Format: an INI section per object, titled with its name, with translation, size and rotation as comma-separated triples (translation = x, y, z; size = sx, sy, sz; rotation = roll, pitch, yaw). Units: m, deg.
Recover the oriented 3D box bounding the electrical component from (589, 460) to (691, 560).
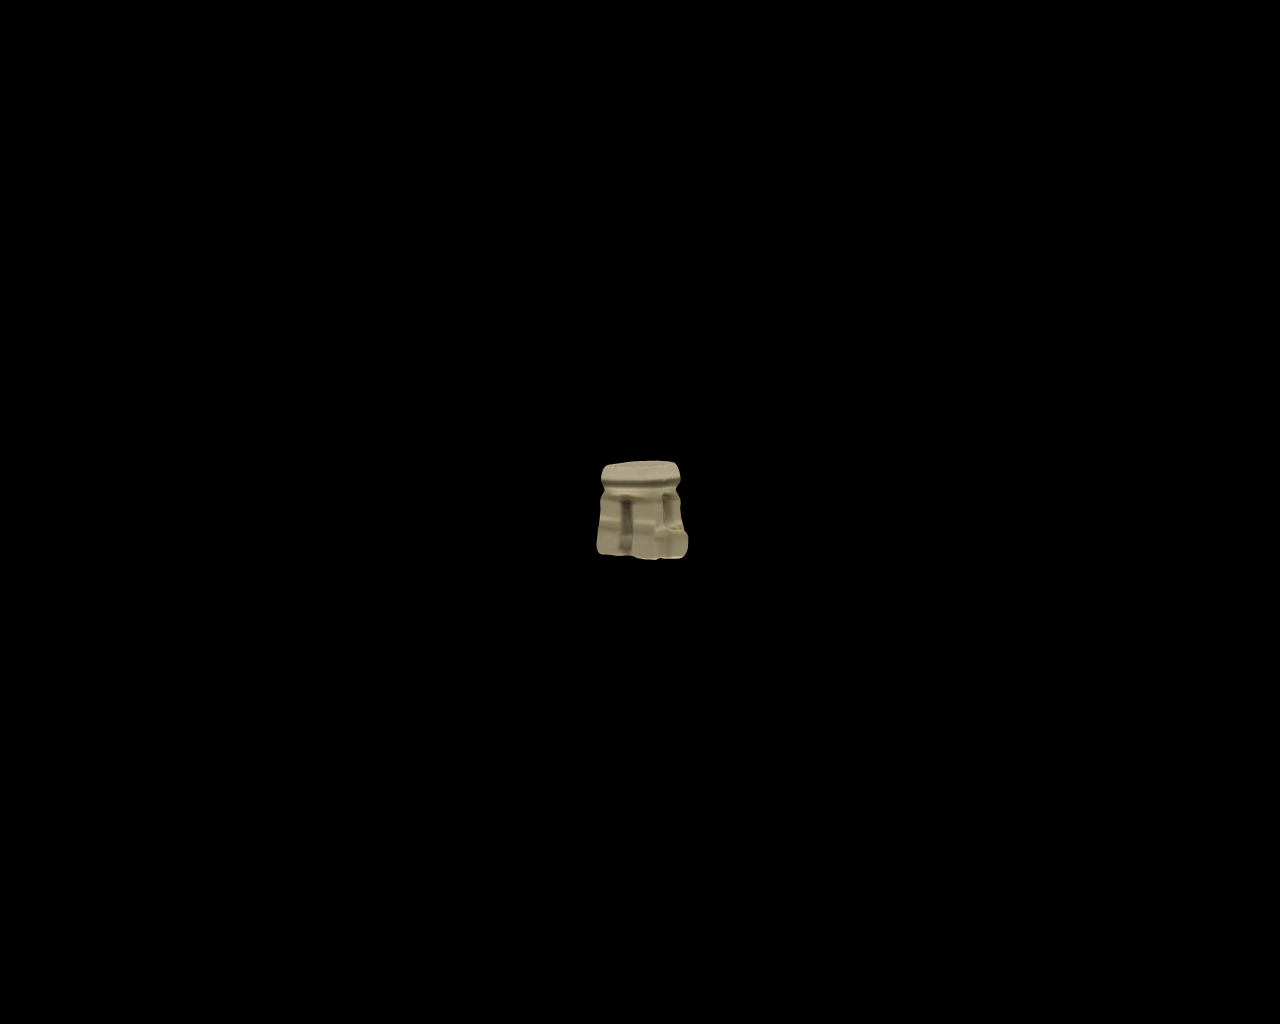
[electrical component]
translation = 0.001, -0.003, 0.650
size = 0.066, 0.055, 0.048
rotation = 4, 8, 29
